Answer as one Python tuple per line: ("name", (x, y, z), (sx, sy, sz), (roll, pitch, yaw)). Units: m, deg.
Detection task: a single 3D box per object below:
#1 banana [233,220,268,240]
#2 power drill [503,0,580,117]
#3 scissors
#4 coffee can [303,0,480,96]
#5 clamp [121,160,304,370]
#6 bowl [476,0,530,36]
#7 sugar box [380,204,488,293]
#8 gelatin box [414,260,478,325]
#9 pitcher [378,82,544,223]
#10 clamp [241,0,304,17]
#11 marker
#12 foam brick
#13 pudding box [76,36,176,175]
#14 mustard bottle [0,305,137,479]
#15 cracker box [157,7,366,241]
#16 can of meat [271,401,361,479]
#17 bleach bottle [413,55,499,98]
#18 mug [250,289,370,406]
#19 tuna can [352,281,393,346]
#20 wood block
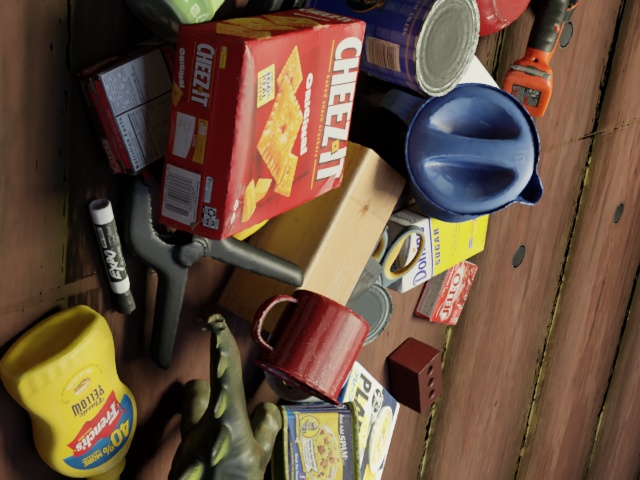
("banana", (-0.041, -0.090, 1.051), (0.069, 0.037, 0.198), (10, 101, -39))
("power drill", (0.273, -0.249, 1.295), (0.184, 0.057, 0.187), (61, 46, -74))
("scissors", (0.046, 0.058, 1.257), (0.096, 0.016, 0.202), (30, 107, -24))
("coffee can", (0.067, -0.206, 1.029), (0.102, 0.140, 0.103), (-29, 131, -40))
("clamp", (-0.110, 0.004, 0.973), (0.164, 0.036, 0.210), (-26, 122, -13))
("bowl", (0.203, -0.302, 1.227), (0.161, 0.055, 0.162), (-30, 132, -40))
("sugar box", (0.145, -0.006, 1.332), (0.175, 0.048, 0.093), (-27, 129, -44))
("gelatin box", (0.169, 0.067, 1.419), (0.073, 0.030, 0.089), (14, 98, -55))
("pitcher", (0.146, -0.088, 1.159), (0.243, 0.145, 0.149), (59, 19, -85))
("clamp", (-0.014, -0.250, 0.972), (0.171, 0.039, 0.120), (-54, 163, 8))
("marker", (-0.182, 0.018, 0.940), (0.020, 0.020, 0.121), (-37, 136, -35))
("foam brick", (0.127, 0.179, 1.411), (0.052, 0.051, 0.078), (-39, 137, -34))
("pudding box", (-0.138, -0.117, 0.889), (0.113, 0.039, 0.090), (-34, 120, -35))
("mustard bottle", (-0.211, 0.155, 0.948), (0.096, 0.058, 0.191), (-40, 138, -31))
("cracker box", (-0.043, -0.105, 0.909), (0.213, 0.072, 0.164), (-27, 131, -58))
("can of meat", (-0.006, 0.224, 1.136), (0.083, 0.058, 0.102), (2, 78, -18))
("bleach bottle", (0.153, -0.175, 1.214), (0.068, 0.103, 0.250), (-64, 153, 2))
("mug", (-0.014, 0.093, 1.000), (0.117, 0.093, 0.081), (34, 77, -27))
("tuna can", (0.039, 0.079, 1.227), (0.086, 0.034, 0.086), (-12, 119, -22))
("wood block", (-0.007, 0.002, 1.100), (0.090, 0.090, 0.206), (33, 83, -54))
